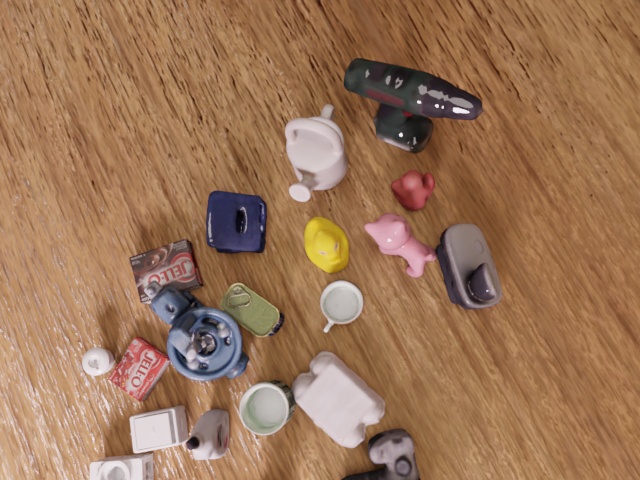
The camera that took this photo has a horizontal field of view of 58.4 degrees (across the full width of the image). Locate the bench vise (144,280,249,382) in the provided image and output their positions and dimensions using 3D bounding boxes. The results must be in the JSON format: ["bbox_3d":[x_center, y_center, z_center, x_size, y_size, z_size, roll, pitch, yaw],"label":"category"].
[{"bbox_3d":[-0.222,0.152,0.925,0.207,0.220,0.121,25,82,9],"label":"bench vise"}]

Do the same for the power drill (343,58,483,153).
[{"bbox_3d":[0.152,-0.225,0.971,0.229,0.208,0.076,23,82,9],"label":"power drill"}]

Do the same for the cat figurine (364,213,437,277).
[{"bbox_3d":[0.140,0.001,0.975,0.127,0.118,0.067,36,84,11],"label":"cat figurine"}]

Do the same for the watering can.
[{"bbox_3d":[-0.007,-0.151,0.978,0.101,0.194,0.173,-6,79,4],"label":"watering can"}]

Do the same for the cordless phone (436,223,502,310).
[{"bbox_3d":[0.251,0.036,0.924,0.094,0.185,0.147,-19,78,2],"label":"cordless phone"}]

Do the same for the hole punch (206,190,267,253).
[{"bbox_3d":[-0.146,-0.033,1.020,0.101,0.091,0.109,0,79,5],"label":"hole punch"}]

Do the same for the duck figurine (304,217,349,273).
[{"bbox_3d":[0.009,0.004,1.002,0.077,0.086,0.104,-27,78,0],"label":"duck figurine"}]

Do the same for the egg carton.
[{"bbox_3d":[0.029,0.267,0.958,0.150,0.069,0.107,40,85,11],"label":"egg carton"}]

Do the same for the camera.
[{"bbox_3d":[0.093,0.389,0.912,0.136,0.101,0.143,-12,78,3],"label":"camera"}]

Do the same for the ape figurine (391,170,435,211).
[{"bbox_3d":[0.163,-0.095,1.004,0.077,0.092,0.076,8,80,7],"label":"ape figurine"}]

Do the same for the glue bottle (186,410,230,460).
[{"bbox_3d":[-0.182,0.317,0.913,0.037,0.173,0.078,-5,79,4],"label":"glue bottle"}]
